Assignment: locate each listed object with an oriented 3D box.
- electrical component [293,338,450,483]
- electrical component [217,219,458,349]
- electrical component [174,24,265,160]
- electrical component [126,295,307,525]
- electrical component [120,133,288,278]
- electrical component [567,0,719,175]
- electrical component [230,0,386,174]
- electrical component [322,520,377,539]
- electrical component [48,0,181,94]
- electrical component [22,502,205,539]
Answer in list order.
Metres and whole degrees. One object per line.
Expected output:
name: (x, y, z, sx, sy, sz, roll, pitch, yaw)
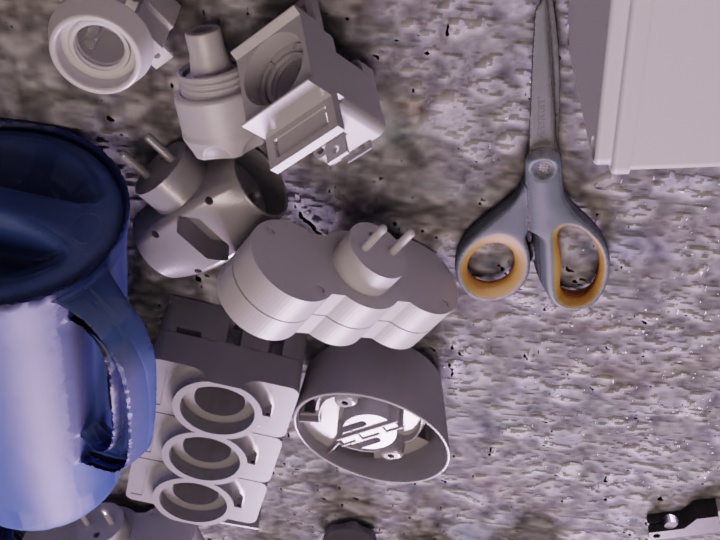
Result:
electrical component: (0.008, 0.092, 0.679, 0.099, 0.064, 0.099, 3, 133, 3)
electrical component: (0.000, 0.000, 0.575, 0.138, 0.052, 0.073, 7, 140, -38)
electrical component: (-0.071, -0.089, 0.531, 0.043, 0.043, 0.062, -4, 120, 10)
electrical component: (-0.095, 0.097, 0.696, 0.089, 0.061, 0.150, 13, 133, -7)
electrical component: (-0.093, -0.042, 0.577, 0.077, 0.043, 0.079, -28, 125, 28)
electrical component: (0.122, -0.114, 0.444, 0.056, 0.108, 0.108, -2, 133, 4)
electrical component: (-0.023, -0.084, 0.514, 0.042, 0.081, 0.064, -28, 147, 28)
electrical component: (-0.009, 0.224, 0.807, 0.043, 0.062, 0.043, 3, 133, 3)
electrical component: (-0.117, -0.115, 0.502, 0.048, 0.055, 0.066, -28, 125, 28)
electrical component: (-0.190, 0.200, 0.809, 0.138, 0.052, 0.073, -5, 133, 11)
